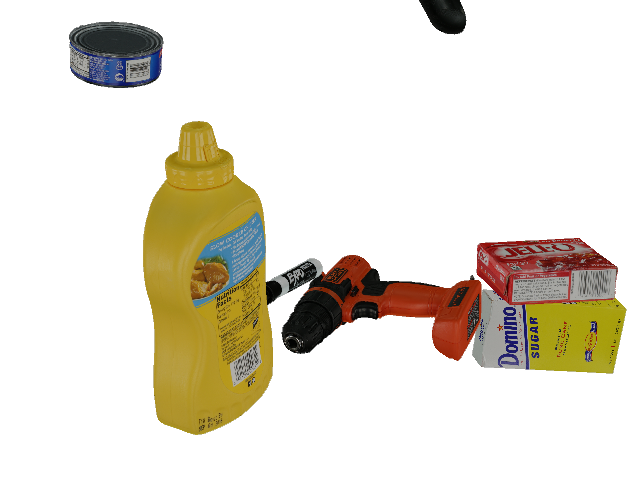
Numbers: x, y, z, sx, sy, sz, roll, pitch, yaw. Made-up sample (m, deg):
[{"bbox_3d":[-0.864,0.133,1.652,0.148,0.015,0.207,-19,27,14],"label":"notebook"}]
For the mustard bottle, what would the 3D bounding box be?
[{"bbox_3d":[-0.070,0.019,0.668,0.058,0.192,0.096,14,30,29],"label":"mustard bottle"}]

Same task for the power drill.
[{"bbox_3d":[0.069,0.078,1.148,0.188,0.057,0.184,9,29,22],"label":"power drill"}]

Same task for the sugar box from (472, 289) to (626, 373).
[{"bbox_3d":[0.285,0.115,1.334,0.176,0.093,0.048,2,18,-10],"label":"sugar box"}]

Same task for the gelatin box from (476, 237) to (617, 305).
[{"bbox_3d":[0.174,0.023,0.831,0.089,0.030,0.073,-2,18,-10],"label":"gelatin box"}]

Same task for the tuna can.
[{"bbox_3d":[-0.189,-0.172,0.990,0.086,0.034,0.086,5,30,-3],"label":"tuna can"}]

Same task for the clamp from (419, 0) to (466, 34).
[{"bbox_3d":[0.043,-0.244,0.724,0.209,0.164,0.036,25,-22,-15],"label":"clamp"}]

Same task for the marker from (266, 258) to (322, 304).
[{"bbox_3d":[-0.028,0.036,0.948,0.020,0.020,0.121,0,10,22],"label":"marker"}]
